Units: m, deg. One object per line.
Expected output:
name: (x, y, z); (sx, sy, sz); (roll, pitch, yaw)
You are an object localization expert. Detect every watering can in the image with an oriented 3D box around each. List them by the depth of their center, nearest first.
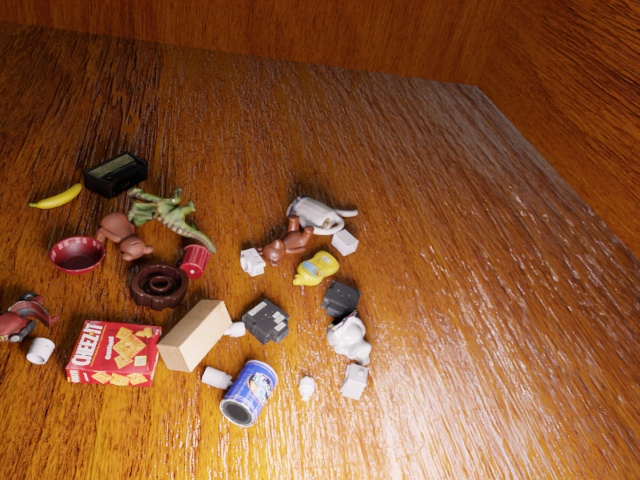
watering can: (0.006, -0.105, 2.086); (0.226, 0.102, 0.352); (29, 27, 17)

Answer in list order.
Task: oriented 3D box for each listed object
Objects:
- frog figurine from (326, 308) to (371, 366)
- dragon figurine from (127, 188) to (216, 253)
frog figurine: (0.100, 0.316, 1.617); (0.159, 0.121, 0.139); (59, 36, -3)
dragon figurine: (-0.552, -0.073, 1.804); (0.244, 0.120, 0.417); (-9, 41, -41)
